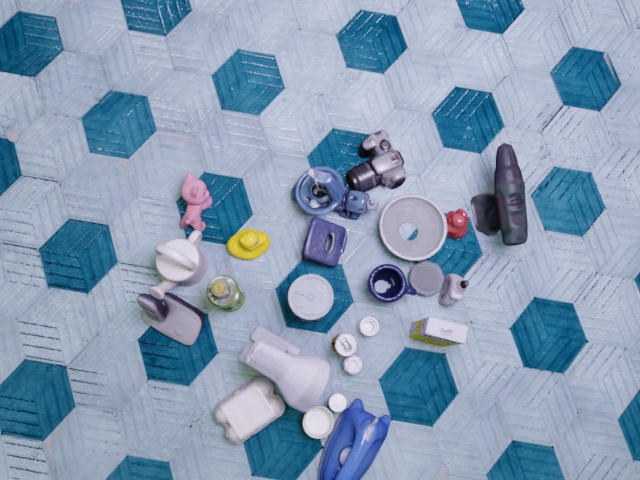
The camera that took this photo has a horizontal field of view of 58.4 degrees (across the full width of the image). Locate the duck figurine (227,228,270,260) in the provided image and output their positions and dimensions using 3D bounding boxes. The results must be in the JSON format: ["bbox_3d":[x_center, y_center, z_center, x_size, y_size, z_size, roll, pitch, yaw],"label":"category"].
[{"bbox_3d":[-0.174,0.005,1.383,0.104,0.086,0.077,-10,80,-4],"label":"duck figurine"}]

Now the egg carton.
[{"bbox_3d":[-0.163,0.391,1.321,0.150,0.069,0.107,-34,83,-8],"label":"egg carton"}]

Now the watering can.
[{"bbox_3d":[-0.325,0.055,1.313,0.101,0.194,0.173,8,79,0],"label":"watering can"}]

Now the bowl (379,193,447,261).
[{"bbox_3d":[0.224,-0.026,1.412,0.167,0.074,0.167,0,80,-2],"label":"bowl"}]

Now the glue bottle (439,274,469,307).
[{"bbox_3d":[0.318,0.112,1.340,0.037,0.173,0.078,15,79,1],"label":"glue bottle"}]

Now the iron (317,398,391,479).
[{"bbox_3d":[0.066,0.494,1.275,0.118,0.141,0.258,28,80,3],"label":"iron"}]

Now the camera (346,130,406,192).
[{"bbox_3d":[0.130,-0.186,1.424,0.137,0.101,0.143,-25,81,-7],"label":"camera"}]

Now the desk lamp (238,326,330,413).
[{"bbox_3d":[-0.086,0.282,1.271,0.203,0.213,0.118,29,80,3],"label":"desk lamp"}]

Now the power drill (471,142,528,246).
[{"bbox_3d":[0.428,-0.092,1.364,0.075,0.208,0.229,-9,80,-4],"label":"power drill"}]

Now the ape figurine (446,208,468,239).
[{"bbox_3d":[0.335,-0.043,1.410,0.078,0.092,0.076,-21,81,-6],"label":"ape figurine"}]

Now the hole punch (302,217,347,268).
[{"bbox_3d":[0.013,0.005,1.389,0.101,0.091,0.109,14,79,0],"label":"hole punch"}]

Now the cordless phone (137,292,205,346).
[{"bbox_3d":[-0.342,0.172,1.295,0.147,0.185,0.094,26,80,3],"label":"cordless phone"}]

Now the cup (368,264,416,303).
[{"bbox_3d":[0.169,0.112,1.374,0.117,0.095,0.092,17,79,1],"label":"cup"}]

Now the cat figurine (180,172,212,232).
[{"bbox_3d":[-0.305,-0.092,1.380,0.067,0.117,0.128,11,79,0],"label":"cat figurine"}]

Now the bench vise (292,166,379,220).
[{"bbox_3d":[0.036,-0.124,1.348,0.207,0.219,0.121,-3,80,-3],"label":"bench vise"}]
